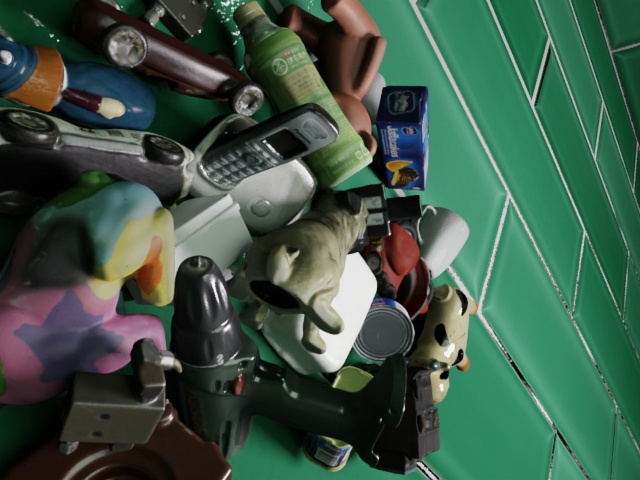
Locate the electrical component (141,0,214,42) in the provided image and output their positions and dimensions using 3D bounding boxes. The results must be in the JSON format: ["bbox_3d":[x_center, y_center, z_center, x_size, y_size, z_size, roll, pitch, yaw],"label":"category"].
[{"bbox_3d":[-0.150,-0.243,0.567,0.063,0.021,0.094,46,52,-36],"label":"electrical component"}]

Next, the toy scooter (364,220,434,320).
[{"bbox_3d":[0.109,0.063,0.784,0.135,0.075,0.183,-55,129,-36],"label":"toy scooter"}]

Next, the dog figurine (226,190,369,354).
[{"bbox_3d":[-0.005,-0.002,0.559,0.121,0.172,0.190,25,63,0],"label":"dog figurine"}]

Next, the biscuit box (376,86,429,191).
[{"bbox_3d":[0.122,-0.139,0.770,0.202,0.063,0.059,61,38,-66],"label":"biscuit box"}]

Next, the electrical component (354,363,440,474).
[{"bbox_3d":[0.096,0.233,0.710,0.058,0.115,0.134,7,77,-46],"label":"electrical component"}]

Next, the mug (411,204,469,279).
[{"bbox_3d":[0.181,0.003,0.869,0.107,0.081,0.109,-57,132,-26],"label":"mug"}]

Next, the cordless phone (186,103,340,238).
[{"bbox_3d":[-0.038,-0.077,0.548,0.146,0.184,0.089,37,53,-40],"label":"cordless phone"}]

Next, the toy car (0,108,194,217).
[{"bbox_3d":[-0.195,-0.060,0.450,0.201,0.056,0.073,1,119,-50],"label":"toy car"}]

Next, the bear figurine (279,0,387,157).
[{"bbox_3d":[0.012,-0.196,0.680,0.132,0.120,0.196,24,72,-41],"label":"bear figurine"}]

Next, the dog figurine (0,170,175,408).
[{"bbox_3d":[-0.217,0.054,0.363,0.219,0.109,0.191,-17,127,-46],"label":"dog figurine"}]

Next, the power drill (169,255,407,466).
[{"bbox_3d":[-0.032,0.124,0.478,0.086,0.207,0.231,-90,-169,-54],"label":"power drill"}]

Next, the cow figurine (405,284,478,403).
[{"bbox_3d":[0.188,0.162,0.851,0.127,0.086,0.195,43,57,-44],"label":"cow figurine"}]

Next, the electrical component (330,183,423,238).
[{"bbox_3d":[0.074,-0.039,0.720,0.048,0.119,0.074,-5,84,-85],"label":"electrical component"}]

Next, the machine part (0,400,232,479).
[{"bbox_3d":[-0.150,0.205,0.397,0.179,0.179,0.056,-43,157,-44],"label":"machine part"}]

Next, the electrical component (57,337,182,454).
[{"bbox_3d":[-0.142,0.115,0.384,0.078,0.102,0.045,9,41,-21],"label":"electrical component"}]

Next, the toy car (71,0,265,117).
[{"bbox_3d":[-0.140,-0.172,0.524,0.202,0.089,0.053,13,116,-50],"label":"toy car"}]

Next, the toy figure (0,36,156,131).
[{"bbox_3d":[-0.212,-0.128,0.446,0.154,0.064,0.057,7,91,-49],"label":"toy figure"}]
